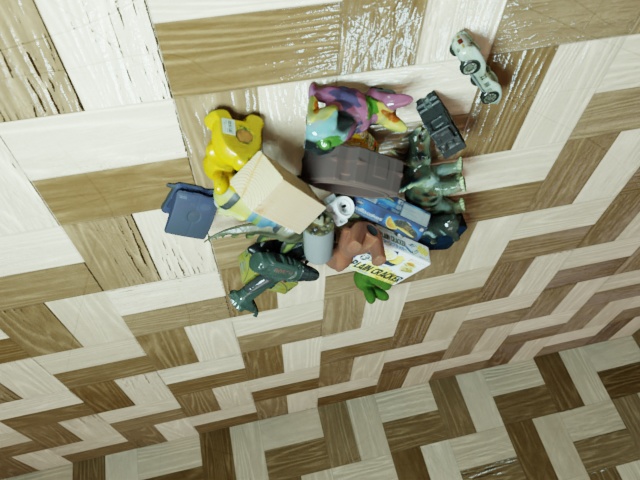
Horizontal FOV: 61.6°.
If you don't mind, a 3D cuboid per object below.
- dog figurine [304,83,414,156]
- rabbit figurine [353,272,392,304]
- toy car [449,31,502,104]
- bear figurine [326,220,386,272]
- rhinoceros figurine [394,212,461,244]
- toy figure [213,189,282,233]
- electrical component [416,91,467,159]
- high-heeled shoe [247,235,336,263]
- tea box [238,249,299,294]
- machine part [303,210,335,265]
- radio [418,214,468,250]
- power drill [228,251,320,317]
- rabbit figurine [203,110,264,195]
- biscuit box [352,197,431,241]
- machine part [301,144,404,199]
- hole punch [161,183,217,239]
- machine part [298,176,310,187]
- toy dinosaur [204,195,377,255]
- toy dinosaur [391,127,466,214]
[{"bbox_3d":[0.079,-0.249,1.097,0.219,0.192,0.108,2,134,-1],"label":"dog figurine"},{"bbox_3d":[0.179,0.126,1.756,0.121,0.159,0.170,-7,164,-31],"label":"rabbit figurine"},{"bbox_3d":[0.331,-0.356,1.128,0.056,0.073,0.201,-31,145,24],"label":"toy car"},{"bbox_3d":[0.076,0.037,1.440,0.120,0.132,0.196,32,128,-23],"label":"bear figurine"},{"bbox_3d":[0.291,-0.033,1.462,0.190,0.073,0.112,-4,168,38],"label":"rhinoceros figurine"},{"bbox_3d":[-0.160,-0.085,1.247,0.180,0.082,0.089,27,131,-13],"label":"toy figure"},{"bbox_3d":[0.279,-0.255,1.224,0.058,0.115,0.134,-28,144,22],"label":"electrical component"},{"bbox_3d":[-0.072,0.014,1.524,0.248,0.086,0.145,10,135,-40],"label":"high-heeled shoe"},{"bbox_3d":[-0.152,0.090,1.585,0.169,0.098,0.068,21,132,-42],"label":"tea box"},{"bbox_3d":[-0.003,-0.004,1.328,0.079,0.079,0.243,-12,153,-6],"label":"machine part"},{"bbox_3d":[0.314,-0.029,1.626,0.230,0.073,0.131,-1,146,-19],"label":"radio"},{"bbox_3d":[-0.134,0.124,1.486,0.207,0.086,0.232,-37,142,21],"label":"power drill"},{"bbox_3d":[-0.191,-0.171,1.143,0.122,0.162,0.173,-6,166,-37],"label":"rabbit figurine"},{"bbox_3d":[0.178,-0.073,1.375,0.203,0.059,0.062,25,141,-1],"label":"biscuit box"},{"bbox_3d":[0.073,-0.152,1.226,0.201,0.087,0.202,11,180,-36],"label":"machine part"},{"bbox_3d":[-0.311,-0.068,1.286,0.142,0.092,0.115,13,135,-32],"label":"hole punch"},{"bbox_3d":[-0.092,-0.112,1.316,0.139,0.084,0.039,-26,172,-2],"label":"machine part"},{"bbox_3d":[-0.061,-0.040,1.416,0.471,0.105,0.198,0,145,-24],"label":"toy dinosaur"},{"bbox_3d":[0.286,-0.133,1.424,0.192,0.131,0.404,-3,158,13],"label":"toy dinosaur"}]
